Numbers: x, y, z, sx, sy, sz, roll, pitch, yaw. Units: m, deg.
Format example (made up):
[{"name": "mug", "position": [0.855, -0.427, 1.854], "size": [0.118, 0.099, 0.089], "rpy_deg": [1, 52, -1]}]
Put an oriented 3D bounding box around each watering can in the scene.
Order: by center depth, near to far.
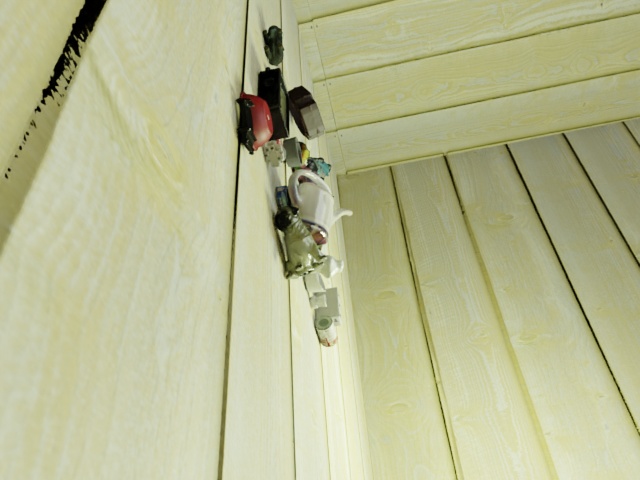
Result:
[{"name": "watering can", "position": [0.005, -0.083, 1.653], "size": [0.343, 0.103, 0.229], "rpy_deg": [35, 54, -45]}]

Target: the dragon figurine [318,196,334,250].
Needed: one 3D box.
[{"name": "dragon figurine", "position": [-0.001, -0.059, 2.218], "size": [0.416, 0.122, 0.240], "rpy_deg": [-54, 142, -69]}]

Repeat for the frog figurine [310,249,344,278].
[{"name": "frog figurine", "position": [-0.009, 0.065, 1.635], "size": [0.135, 0.159, 0.125], "rpy_deg": [66, 14, -64]}]
